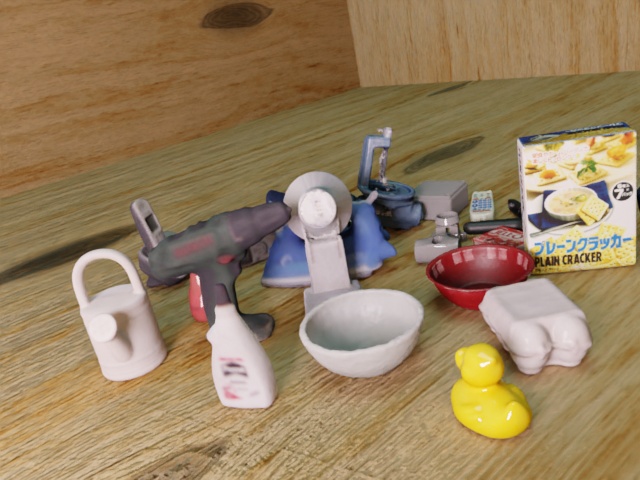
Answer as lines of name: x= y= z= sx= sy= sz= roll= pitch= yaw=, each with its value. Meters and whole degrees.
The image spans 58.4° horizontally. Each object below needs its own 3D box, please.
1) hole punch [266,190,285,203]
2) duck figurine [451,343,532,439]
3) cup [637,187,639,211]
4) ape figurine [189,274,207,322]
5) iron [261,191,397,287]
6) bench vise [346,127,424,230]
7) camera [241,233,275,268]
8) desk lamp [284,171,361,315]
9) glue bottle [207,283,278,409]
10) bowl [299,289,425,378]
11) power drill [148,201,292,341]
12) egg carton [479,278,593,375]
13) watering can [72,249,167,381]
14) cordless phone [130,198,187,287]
hole punch: x=-0.074 y=-0.077 z=1.357 sx=0.101 sy=0.091 sz=0.108 roll=-11 pitch=21 yaw=2
duck figurine: x=0.183 y=0.156 z=0.625 sx=0.078 sy=0.086 sz=0.104 roll=-18 pitch=22 yaw=-17
cup: x=0.551 y=-0.036 z=0.915 sx=0.118 sy=0.095 sz=0.091 roll=-28 pitch=26 yaw=-36
ape figurine: x=-0.198 y=0.089 z=0.992 sx=0.077 sy=0.092 sz=0.076 roll=7 pitch=28 yaw=41
iron: x=0.003 y=-0.002 z=1.052 sx=0.258 sy=0.141 sz=0.118 roll=-11 pitch=21 yaw=1
bench vise: x=0.099 y=-0.111 z=1.173 sx=0.207 sy=0.220 sz=0.121 roll=-16 pitch=21 yaw=-11
camera: x=-0.174 y=-0.010 z=1.223 sx=0.143 sy=0.101 sz=0.136 roll=-20 pitch=22 yaw=-20
desk lamp: x=0.009 y=0.003 z=0.933 sx=0.118 sy=0.214 sz=0.203 roll=-12 pitch=21 yaw=0
glue bottle: x=-0.107 y=0.132 z=0.718 sx=0.078 sy=0.173 sz=0.037 roll=-5 pitch=22 yaw=16
bowl: x=0.060 y=0.133 z=0.765 sx=0.167 sy=0.075 sz=0.167 roll=-10 pitch=21 yaw=4
power drill: x=-0.137 y=0.055 z=0.884 sx=0.229 sy=0.209 sz=0.075 roll=-10 pitch=21 yaw=4
egg carton: x=0.273 y=0.105 z=0.732 sx=0.107 sy=0.069 sz=0.150 roll=-12 pitch=21 yaw=-1
watering can: x=-0.302 y=0.106 z=0.858 sx=0.101 sy=0.194 sz=0.172 roll=-22 pitch=23 yaw=-26
cordless phone: x=-0.324 y=-0.009 z=1.181 sx=0.094 sy=0.185 sz=0.147 roll=-8 pitch=21 yaw=10
